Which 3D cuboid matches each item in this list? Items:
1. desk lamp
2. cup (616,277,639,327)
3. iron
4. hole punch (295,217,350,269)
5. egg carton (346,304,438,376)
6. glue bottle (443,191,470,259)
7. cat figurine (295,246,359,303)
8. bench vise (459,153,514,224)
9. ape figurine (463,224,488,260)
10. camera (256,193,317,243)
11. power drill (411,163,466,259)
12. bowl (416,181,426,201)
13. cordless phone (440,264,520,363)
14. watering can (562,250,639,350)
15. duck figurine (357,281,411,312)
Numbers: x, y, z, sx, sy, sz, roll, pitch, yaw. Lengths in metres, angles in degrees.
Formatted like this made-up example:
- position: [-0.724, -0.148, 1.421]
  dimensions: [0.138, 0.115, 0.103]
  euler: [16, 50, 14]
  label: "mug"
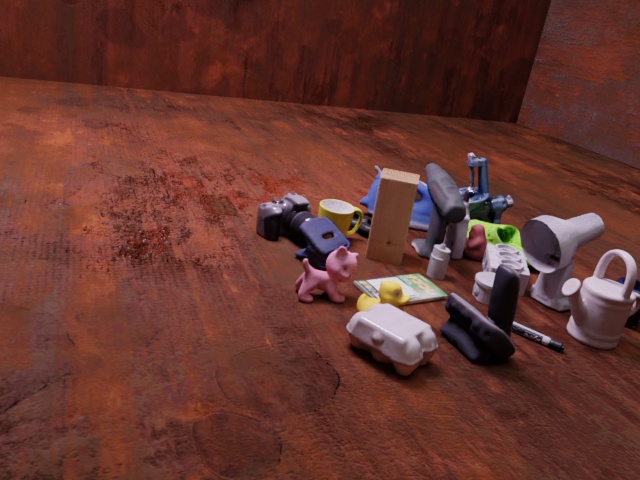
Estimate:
- position: [0.538, 0.042, 1.275]
  dimensions: [0.204, 0.213, 0.117]
  euler: [-3, 25, -27]
  label: "desk lamp"
- position: [0.688, 0.146, 1.242]
  dimensions: [0.092, 0.095, 0.117]
  euler: [2, 24, -18]
  label: "cup"
- position: [0.252, -0.119, 1.642]
  dimensions: [0.257, 0.141, 0.119]
  euler: [17, 23, 17]
  label: "iron"
- position: [0.012, 0.005, 1.315]
  dimensions: [0.100, 0.091, 0.109]
  euler: [25, 27, 33]
  label: "hole punch"
- position: [0.124, 0.169, 0.994]
  dimensions: [0.149, 0.069, 0.107]
  euler: [26, 27, 34]
  label: "egg carton"
- position: [0.356, -0.043, 1.459]
  dimensions: [0.037, 0.173, 0.078]
  euler: [5, 23, -10]
  label: "glue bottle"
- position: [0.020, 0.061, 1.149]
  dimensions: [0.128, 0.118, 0.067]
  euler: [2, 24, -18]
  label: "cat figurine"
- position: [0.471, -0.148, 1.695]
  dimensions: [0.208, 0.220, 0.121]
  euler: [-3, 25, -27]
  label: "bench vise"
- position: [0.401, 0.001, 1.480]
  dimensions: [0.075, 0.092, 0.078]
  euler: [24, 27, 32]
  label: "ape figurine"
- position: [-0.064, -0.051, 1.404]
  dimensions: [0.144, 0.101, 0.136]
  euler: [-8, 28, -36]
  label: "camera"
- position: [0.293, -0.067, 1.446]
  dimensions: [0.076, 0.208, 0.229]
  euler: [4, 23, -12]
  label: "power drill"
- position: [0.252, -0.148, 1.799]
  dimensions: [0.167, 0.075, 0.167]
  euler: [8, 22, -3]
  label: "bowl"
- position: [0.302, 0.115, 1.044]
  dimensions: [0.094, 0.185, 0.147]
  euler: [-4, 26, -30]
  label: "cordless phone"
- position: [0.568, 0.113, 1.144]
  dimensions: [0.173, 0.194, 0.100]
  euler: [-6, 27, -33]
  label: "watering can"
- position: [0.125, 0.117, 1.098]
  dimensions: [0.104, 0.086, 0.078]
  euler: [16, 23, 15]
  label: "duck figurine"
